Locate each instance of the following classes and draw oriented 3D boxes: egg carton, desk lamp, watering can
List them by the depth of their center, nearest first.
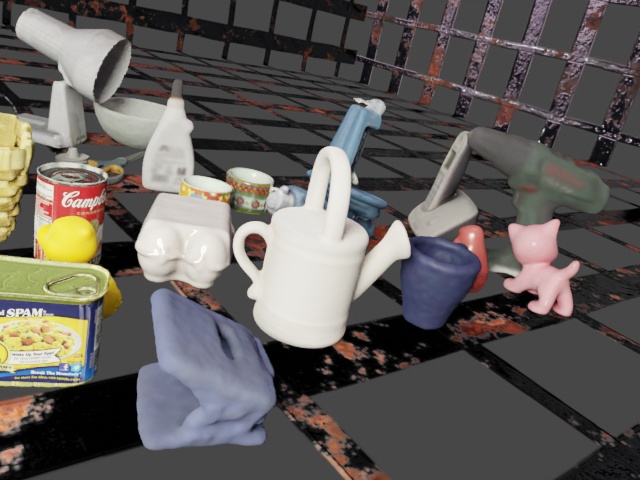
[{"bbox_3d":[0.005,0.001,0.583,0.173,0.194,0.100,-2,26,-34],"label":"watering can"},{"bbox_3d":[-0.154,-0.003,0.671,0.107,0.069,0.150,9,21,-13],"label":"egg carton"},{"bbox_3d":[-0.438,-0.271,0.979,0.203,0.213,0.118,14,21,1],"label":"desk lamp"}]

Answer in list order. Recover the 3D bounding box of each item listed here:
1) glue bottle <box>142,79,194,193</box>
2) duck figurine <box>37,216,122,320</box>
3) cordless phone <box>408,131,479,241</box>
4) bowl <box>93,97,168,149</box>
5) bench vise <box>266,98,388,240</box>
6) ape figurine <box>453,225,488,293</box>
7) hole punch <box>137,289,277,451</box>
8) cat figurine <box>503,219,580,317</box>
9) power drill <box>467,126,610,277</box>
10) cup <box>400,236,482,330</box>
[{"bbox_3d":[-0.227,-0.160,0.882,0.078,0.173,0.037,6,22,-19],"label":"glue bottle"},{"bbox_3d":[-0.230,0.022,0.537,0.104,0.086,0.078,24,23,25],"label":"duck figurine"},{"bbox_3d":[0.215,-0.081,0.934,0.094,0.185,0.147,10,21,-9],"label":"cordless phone"},{"bbox_3d":[-0.345,-0.218,1.095,0.167,0.075,0.167,12,21,-4],"label":"bowl"},{"bbox_3d":[0.027,-0.078,0.762,0.121,0.220,0.208,20,22,18],"label":"bench vise"},{"bbox_3d":[0.203,0.022,0.796,0.078,0.092,0.076,-2,26,-35],"label":"ape figurine"},{"bbox_3d":[-0.084,0.093,0.438,0.101,0.091,0.108,4,23,-22],"label":"hole punch"},{"bbox_3d":[0.315,0.029,0.810,0.067,0.118,0.127,4,23,-22],"label":"cat figurine"},{"bbox_3d":[0.312,-0.051,0.884,0.229,0.208,0.075,13,21,-2],"label":"power drill"},{"bbox_3d":[0.137,0.051,0.676,0.091,0.095,0.118,25,23,27],"label":"cup"}]
